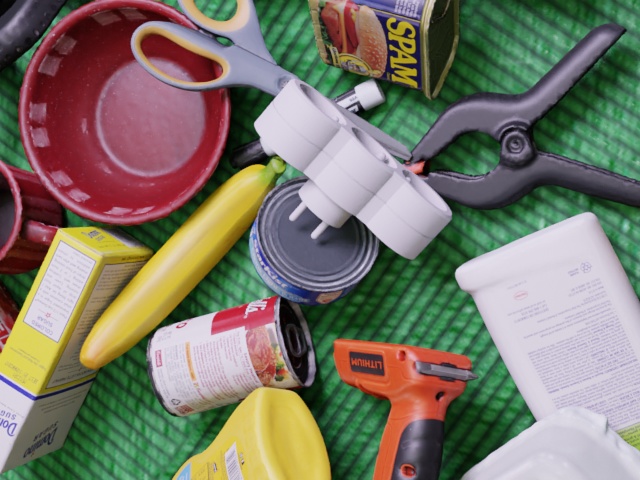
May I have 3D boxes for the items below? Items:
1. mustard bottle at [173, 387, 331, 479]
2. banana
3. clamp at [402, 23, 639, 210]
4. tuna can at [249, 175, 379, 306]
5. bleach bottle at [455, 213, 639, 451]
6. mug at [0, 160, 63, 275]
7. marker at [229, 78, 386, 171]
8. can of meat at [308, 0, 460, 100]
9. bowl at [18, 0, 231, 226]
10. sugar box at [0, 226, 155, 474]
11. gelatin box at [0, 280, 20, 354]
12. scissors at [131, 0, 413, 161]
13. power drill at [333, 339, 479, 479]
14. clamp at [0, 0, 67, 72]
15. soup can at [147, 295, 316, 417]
[{"bbox_3d":[-0.068,0.191,0.743,0.192,0.058,0.096,-48,46,35],"label":"mustard bottle"},{"bbox_3d":[-0.096,0.012,0.754,0.037,0.069,0.198,43,93,6],"label":"banana"},{"bbox_3d":[0.136,-0.075,0.710,0.172,0.039,0.120,-5,90,15],"label":"clamp"},{"bbox_3d":[-0.005,0.001,0.731,0.086,0.034,0.086,6,66,-13],"label":"tuna can"},{"bbox_3d":[0.184,0.114,0.694,0.103,0.068,0.251,-24,89,17],"label":"bleach bottle"},{"bbox_3d":[-0.231,-0.014,0.783,0.117,0.081,0.093,12,89,14],"label":"mug"},{"bbox_3d":[-0.011,-0.080,0.759,0.121,0.020,0.020,-25,86,14],"label":"marker"},{"bbox_3d":[0.043,-0.147,0.701,0.084,0.102,0.057,19,67,16],"label":"can of meat"},{"bbox_3d":[-0.133,-0.091,0.771,0.162,0.055,0.162,1,92,14],"label":"bowl"},{"bbox_3d":[-0.189,0.076,0.773,0.048,0.093,0.176,31,99,12],"label":"sugar box"},{"bbox_3d":[-0.254,0.060,0.799,0.030,0.073,0.089,-36,83,12],"label":"gelatin box"},{"bbox_3d":[-0.025,-0.124,0.720,0.201,0.016,0.096,14,85,-3],"label":"scissors"},{"bbox_3d":[0.034,0.162,0.709,0.185,0.057,0.187,-4,77,57],"label":"power drill"},{"bbox_3d":[-0.258,-0.140,0.790,0.210,0.036,0.165,-49,38,-5],"label":"clamp"},{"bbox_3d":[-0.062,0.082,0.753,0.102,0.068,0.068,-16,88,15],"label":"soup can"}]
